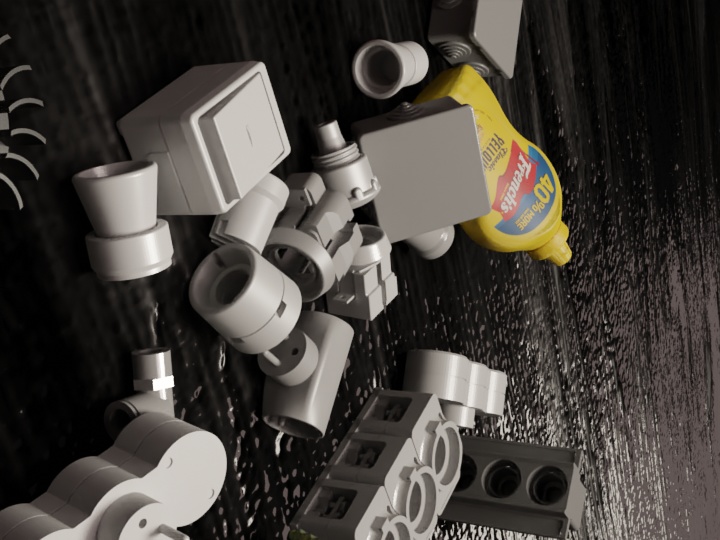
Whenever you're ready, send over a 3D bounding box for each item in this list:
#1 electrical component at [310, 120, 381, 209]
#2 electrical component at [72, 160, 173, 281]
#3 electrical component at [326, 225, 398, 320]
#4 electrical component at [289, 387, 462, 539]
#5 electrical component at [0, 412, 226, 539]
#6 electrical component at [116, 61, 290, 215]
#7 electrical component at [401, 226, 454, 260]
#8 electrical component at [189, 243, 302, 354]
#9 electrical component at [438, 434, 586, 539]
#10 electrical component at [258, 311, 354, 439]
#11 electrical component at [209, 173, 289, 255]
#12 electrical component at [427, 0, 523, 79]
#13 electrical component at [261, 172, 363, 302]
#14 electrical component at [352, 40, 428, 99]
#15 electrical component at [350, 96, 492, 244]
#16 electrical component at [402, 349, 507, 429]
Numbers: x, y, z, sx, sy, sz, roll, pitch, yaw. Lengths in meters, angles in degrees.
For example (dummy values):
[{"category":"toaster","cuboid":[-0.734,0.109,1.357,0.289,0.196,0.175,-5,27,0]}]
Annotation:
[{"category":"electrical component","cuboid":[-0.015,-0.074,0.761,0.048,0.048,0.062,-40,116,-53]},{"category":"electrical component","cuboid":[-0.125,-0.027,0.571,0.045,0.045,0.055,-33,120,-55]},{"category":"electrical component","cuboid":[0.000,0.000,0.788,0.066,0.048,0.055,-42,134,-51]},{"category":"electrical component","cuboid":[0.020,0.172,0.812,0.150,0.062,0.089,-54,135,-45]},{"category":"electrical component","cuboid":[-0.117,0.128,0.534,0.138,0.074,0.052,-35,127,-40]},{"category":"electrical component","cuboid":[-0.082,-0.080,0.627,0.096,0.061,0.061,-51,133,-47]},{"category":"electrical component","cuboid":[0.049,-0.035,0.878,0.046,0.040,0.040,32,64,-50]},{"category":"electrical component","cuboid":[-0.071,0.016,0.657,0.047,0.055,0.055,46,52,-46]},{"category":"electrical component","cuboid":[0.133,0.193,0.948,0.063,0.121,0.078,52,48,-51]},{"category":"electrical component","cuboid":[-0.043,0.062,0.718,0.079,0.043,0.077,49,50,-50]},{"category":"electrical component","cuboid":[-0.070,-0.036,0.671,0.040,0.040,0.046,45,58,-52]},{"category":"electrical component","cuboid":[0.102,-0.225,0.951,0.100,0.048,0.099,29,66,-57]},{"category":"electrical component","cuboid":[-0.037,-0.016,0.712,0.057,0.058,0.078,-61,140,-44]},{"category":"electrical component","cuboid":[0.027,-0.158,0.833,0.065,0.044,0.044,-31,118,-61]},{"category":"electrical component","cuboid":[0.045,-0.078,0.814,0.048,0.100,0.099,-120,-165,-65]},{"category":"electrical component","cuboid":[0.081,0.116,0.923,0.138,0.052,0.073,26,69,-58]}]
